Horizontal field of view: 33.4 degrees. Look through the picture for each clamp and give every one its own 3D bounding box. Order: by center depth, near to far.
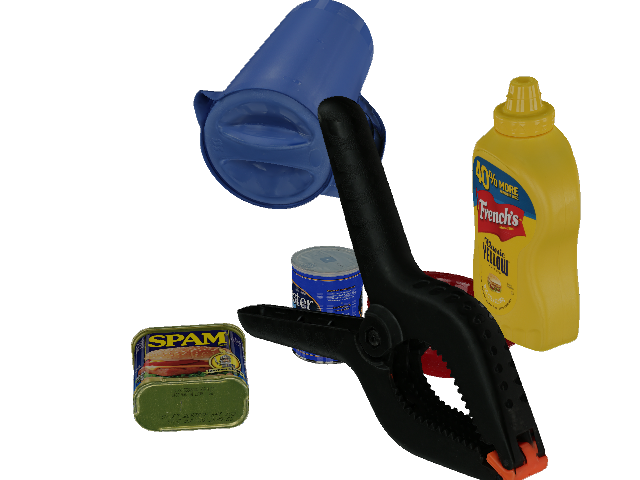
[{"bbox_3d":[0.039,0.036,0.548,0.036,0.165,0.210,-13,42,-40],"label":"clamp"}]

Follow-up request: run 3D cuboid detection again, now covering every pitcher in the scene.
[{"bbox_3d":[-0.013,-0.144,1.088,0.145,0.149,0.242,-8,33,24],"label":"pitcher"}]

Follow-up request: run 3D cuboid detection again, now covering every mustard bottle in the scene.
[{"bbox_3d":[0.144,-0.023,0.756,0.058,0.192,0.096,-15,29,-18],"label":"mustard bottle"}]

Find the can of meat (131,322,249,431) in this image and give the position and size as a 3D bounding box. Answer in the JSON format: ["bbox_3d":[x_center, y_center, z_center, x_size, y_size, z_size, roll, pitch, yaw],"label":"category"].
[{"bbox_3d":[-0.112,0.118,0.921,0.102,0.057,0.084,-2,27,-7],"label":"can of meat"}]

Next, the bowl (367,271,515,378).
[{"bbox_3d":[0.125,0.092,1.083,0.162,0.055,0.162,5,26,-3],"label":"bowl"}]

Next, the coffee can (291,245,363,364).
[{"bbox_3d":[0.010,0.090,1.514,0.103,0.140,0.103,0,20,0],"label":"coffee can"}]
